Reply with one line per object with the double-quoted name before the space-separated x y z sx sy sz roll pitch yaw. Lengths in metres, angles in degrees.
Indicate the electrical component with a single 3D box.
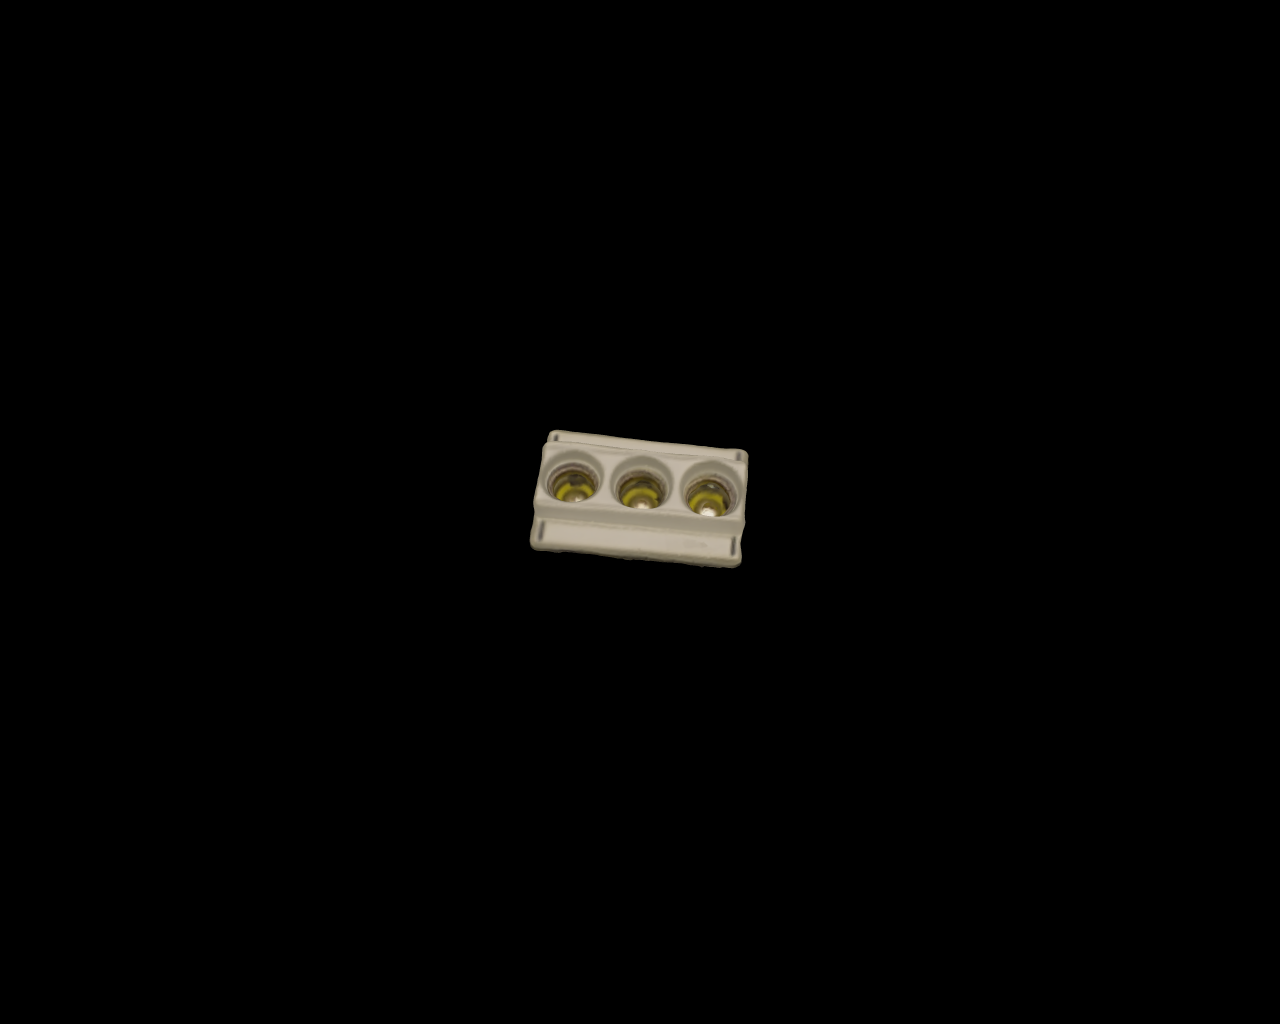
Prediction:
"electrical component" 0.001 -0.003 0.650 0.121 0.079 0.063 5 -31 3
